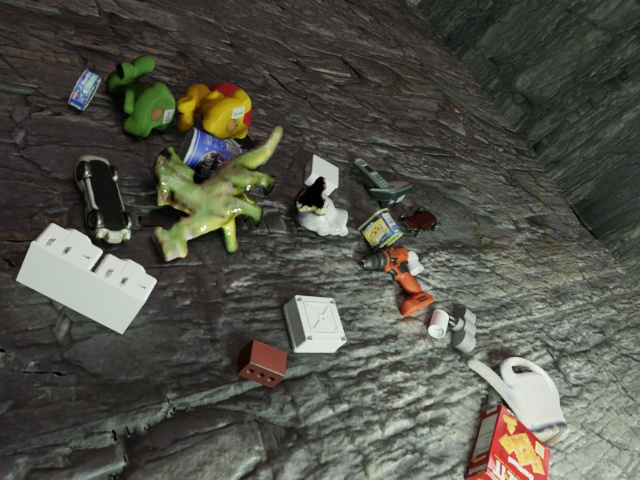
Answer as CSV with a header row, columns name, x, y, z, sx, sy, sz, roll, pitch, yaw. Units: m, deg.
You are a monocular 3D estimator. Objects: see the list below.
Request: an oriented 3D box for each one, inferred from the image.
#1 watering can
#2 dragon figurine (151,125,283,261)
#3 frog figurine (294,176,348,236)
name,x,y,z,sx,sy,sz,roll,pitch,yaw
watering can,0.517,0.406,1.317,0.346,0.102,0.229,14,46,-35
dragon figurine,-0.233,-0.126,1.098,0.241,0.120,0.419,25,60,-20
frog figurine,0.004,-0.068,1.342,0.140,0.122,0.156,64,5,37
